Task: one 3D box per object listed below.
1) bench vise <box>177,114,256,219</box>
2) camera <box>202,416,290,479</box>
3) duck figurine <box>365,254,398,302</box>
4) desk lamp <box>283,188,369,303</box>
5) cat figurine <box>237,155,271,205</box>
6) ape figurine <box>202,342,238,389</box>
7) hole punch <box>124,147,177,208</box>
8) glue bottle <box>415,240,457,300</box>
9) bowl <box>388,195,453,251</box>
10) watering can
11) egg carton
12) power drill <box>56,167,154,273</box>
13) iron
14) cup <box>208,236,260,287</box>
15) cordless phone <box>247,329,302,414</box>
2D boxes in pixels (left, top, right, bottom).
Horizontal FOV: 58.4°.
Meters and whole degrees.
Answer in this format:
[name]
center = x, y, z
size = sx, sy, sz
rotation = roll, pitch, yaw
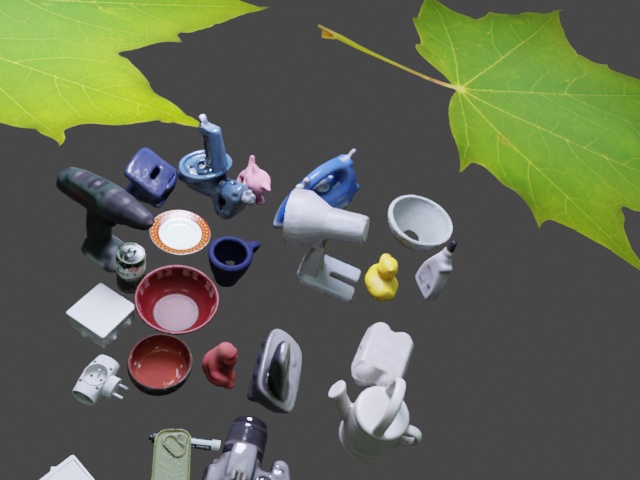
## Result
[bench vise]
center = -0.223, -0.170, 1.294
size = 0.207, 0.219, 0.121
rotation = 22, 47, 1
[camera]
center = -0.113, 0.367, 0.950
size = 0.143, 0.101, 0.137
rotation = 16, 48, -5
[duck figurine]
center = 0.148, 0.080, 1.293
size = 0.077, 0.086, 0.104
rotation = 9, 49, -11
[desk lamp]
center = 0.011, 0.004, 1.226
size = 0.203, 0.213, 0.118
rotation = 22, 47, 1
[cat figurine]
center = -0.155, -0.145, 1.364
size = 0.067, 0.118, 0.127
rotation = -1, 51, -18
[ape figurine]
center = -0.178, 0.223, 1.058
size = 0.076, 0.092, 0.078
rotation = 33, 49, 11
[hole punch]
center = -0.383, -0.144, 1.307
size = 0.101, 0.091, 0.109
rotation = 20, 47, -1
[glue bottle]
center = 0.270, 0.060, 1.291
size = 0.037, 0.173, 0.078
rotation = -3, 52, -20
[bowl]
center = 0.239, -0.029, 1.424
size = 0.167, 0.075, 0.167
rotation = 9, 48, -10
[watering can]
center = 0.098, 0.309, 1.007
size = 0.173, 0.194, 0.101
rotation = 9, 48, -10
[egg carton]
center = 0.127, 0.240, 1.160
size = 0.107, 0.069, 0.150
rotation = 25, 48, 3
[power drill]
center = -0.415, -0.035, 1.123
size = 0.229, 0.208, 0.076
rotation = 34, 49, 12
[iron]
center = -0.006, -0.128, 1.383
size = 0.118, 0.141, 0.259
rotation = 42, 51, 18
[cup]
center = -0.182, 0.049, 1.205
size = 0.118, 0.095, 0.091
rotation = -25, 62, -33
[cordless phone]
center = -0.067, 0.216, 1.038
size = 0.094, 0.185, 0.147
rotation = 13, 48, -7
